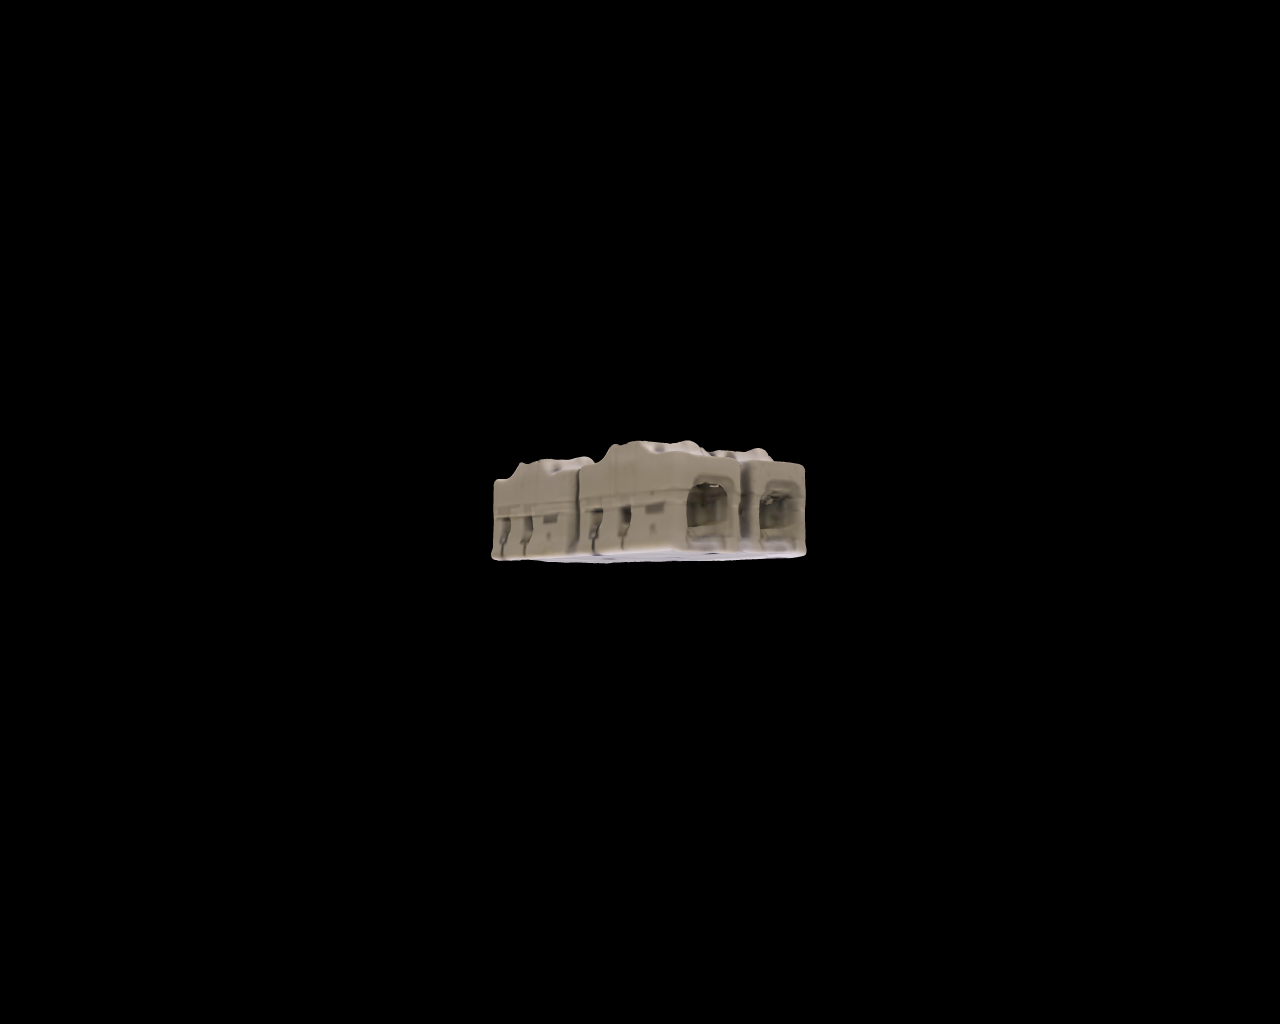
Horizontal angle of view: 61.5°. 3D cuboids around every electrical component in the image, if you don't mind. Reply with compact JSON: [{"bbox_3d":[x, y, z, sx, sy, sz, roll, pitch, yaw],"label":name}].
[{"bbox_3d":[0.001,-0.003,0.650,0.105,0.060,0.186,4,-6,-39],"label":"electrical component"}]
